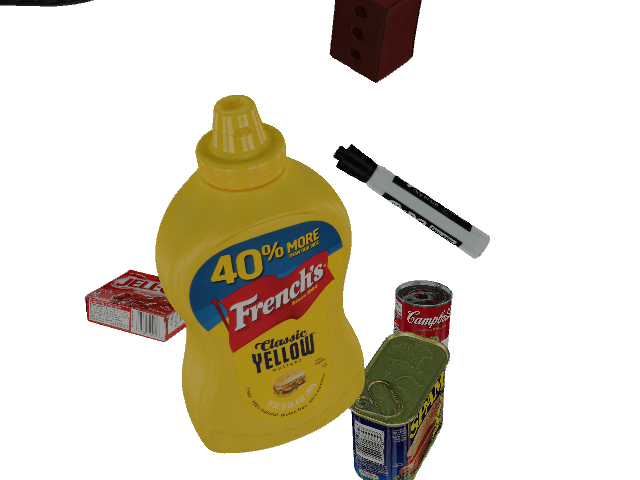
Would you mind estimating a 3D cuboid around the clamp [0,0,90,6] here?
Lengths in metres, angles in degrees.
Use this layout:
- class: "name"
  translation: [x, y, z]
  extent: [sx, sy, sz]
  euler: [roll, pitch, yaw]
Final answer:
- class: "clamp"
  translation: [-0.121, -0.158, 0.589]
  extent: [0.171, 0.039, 0.120]
  euler: [-10, 25, -26]

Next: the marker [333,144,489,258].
- class: "marker"
  translation: [0.061, -0.028, 0.725]
  extent: [0.121, 0.020, 0.020]
  euler: [33, -5, -7]

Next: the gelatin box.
- class: "gelatin box"
  translation: [-0.162, 0.059, 0.995]
  extent: [0.089, 0.030, 0.073]
  euler: [13, 23, 22]

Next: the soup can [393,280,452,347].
- class: "soup can"
  translation: [0.121, 0.108, 1.286]
  extent: [0.068, 0.102, 0.068]
  euler: [1, 23, -1]

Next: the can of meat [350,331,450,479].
- class: "can of meat"
  translation: [0.064, 0.140, 0.871]
  extent: [0.057, 0.084, 0.102]
  euler: [16, 42, 23]

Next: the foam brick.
- class: "foam brick"
  translation: [0.045, -0.178, 0.864]
  extent: [0.053, 0.078, 0.051]
  euler: [34, 55, 23]

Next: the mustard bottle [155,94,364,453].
- class: "mustard bottle"
  translation: [-0.030, 0.016, 0.526]
  extent: [0.096, 0.191, 0.058]
  euler: [-18, 38, -16]
